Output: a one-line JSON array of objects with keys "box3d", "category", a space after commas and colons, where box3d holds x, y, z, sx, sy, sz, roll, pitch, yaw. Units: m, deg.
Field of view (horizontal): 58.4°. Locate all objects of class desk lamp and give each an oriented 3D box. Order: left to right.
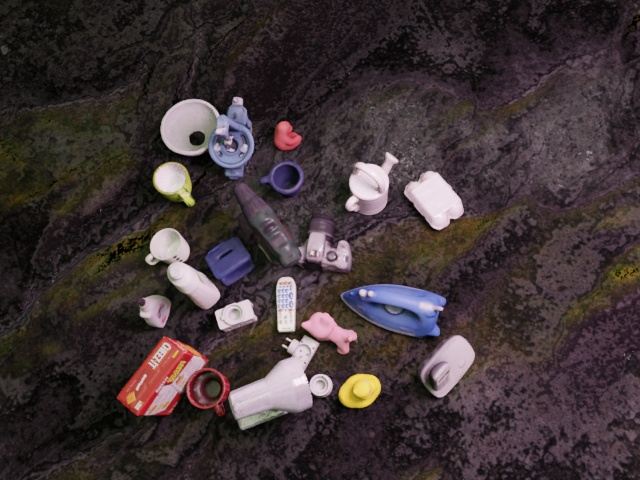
[{"box3d": [-0.116, 0.355, 1.294, 0.203, 0.213, 0.118, -22, 73, -3], "category": "desk lamp"}]

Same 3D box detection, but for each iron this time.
[{"box3d": [0.172, 0.152, 1.375, 0.258, 0.141, 0.119, 12, 74, 7], "category": "iron"}]

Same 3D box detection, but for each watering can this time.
[{"box3d": [0.126, -0.147, 1.441, 0.100, 0.194, 0.173, 19, 75, 9], "category": "watering can"}]

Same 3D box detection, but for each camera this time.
[{"box3d": [0.013, 0.005, 1.451, 0.143, 0.101, 0.137, 7, 74, 6], "category": "camera"}]

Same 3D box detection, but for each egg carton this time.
[{"box3d": [0.296, -0.104, 1.482, 0.107, 0.069, 0.150, -36, 74, -7], "category": "egg carton"}]

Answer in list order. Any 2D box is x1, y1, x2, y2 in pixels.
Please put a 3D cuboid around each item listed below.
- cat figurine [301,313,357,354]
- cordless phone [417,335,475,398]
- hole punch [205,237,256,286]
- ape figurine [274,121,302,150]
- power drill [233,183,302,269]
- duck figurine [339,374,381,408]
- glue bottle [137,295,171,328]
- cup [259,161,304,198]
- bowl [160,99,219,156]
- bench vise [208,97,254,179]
[{"box3d": [0.023, 0.217, 1.377, 0.127, 0.118, 0.067, 26, 77, 11], "category": "cat figurine"}, {"box3d": [0.294, 0.282, 1.306, 0.094, 0.185, 0.148, 38, 79, 14], "category": "cordless phone"}, {"box3d": [-0.234, 0.050, 1.457, 0.109, 0.091, 0.101, -35, 74, -7], "category": "hole punch"}, {"box3d": [-0.094, -0.289, 1.550, 0.076, 0.092, 0.077, -32, 74, -6], "category": "ape figurine"}, {"box3d": [-0.126, -0.019, 1.410, 0.076, 0.208, 0.229, -37, 74, -7], "category": "power drill"}, {"box3d": [0.093, 0.355, 1.348, 0.104, 0.086, 0.077, -22, 73, -3], "category": "duck figurine"}, {"box3d": [-0.410, 0.165, 1.391, 0.037, 0.173, 0.078, 9, 74, 7], "category": "glue bottle"}, {"box3d": [-0.097, -0.148, 1.506, 0.117, 0.095, 0.091, -7, 73, 2], "category": "cup"}, {"box3d": [-0.347, -0.298, 1.578, 0.167, 0.075, 0.167, -1, 73, 3], "category": "bowl"}, {"box3d": [-0.242, -0.287, 1.492, 0.121, 0.220, 0.207, -14, 73, 0], "category": "bench vise"}]
